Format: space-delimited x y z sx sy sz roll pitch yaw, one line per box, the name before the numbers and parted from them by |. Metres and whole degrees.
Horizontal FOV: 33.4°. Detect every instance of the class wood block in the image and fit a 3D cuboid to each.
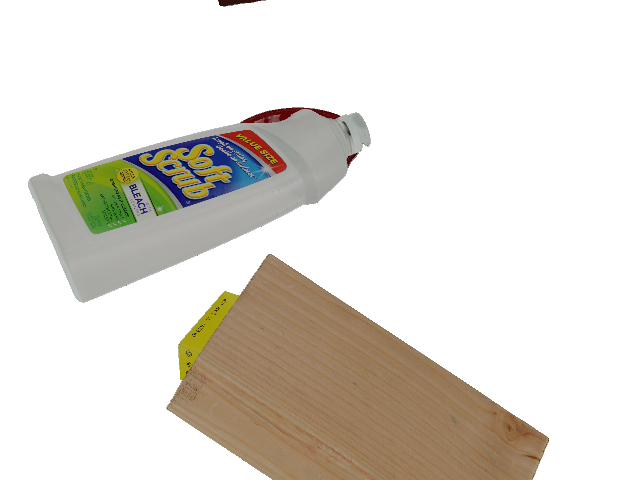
wood block | 0.021 0.113 0.661 0.206 0.090 0.090 33 -34 -1

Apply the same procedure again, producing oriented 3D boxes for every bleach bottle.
bleach bottle | -0.083 -0.045 0.806 0.250 0.103 0.068 -23 -36 -13

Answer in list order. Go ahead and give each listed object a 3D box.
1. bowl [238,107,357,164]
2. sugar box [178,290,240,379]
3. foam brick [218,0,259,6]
bowl | -0.032 -0.093 1.246 0.162 0.055 0.162 -2 37 1
sugar box | -0.025 0.105 0.923 0.176 0.048 0.093 13 34 18
foam brick | -0.072 -0.255 0.947 0.053 0.051 0.078 -7 -40 7
